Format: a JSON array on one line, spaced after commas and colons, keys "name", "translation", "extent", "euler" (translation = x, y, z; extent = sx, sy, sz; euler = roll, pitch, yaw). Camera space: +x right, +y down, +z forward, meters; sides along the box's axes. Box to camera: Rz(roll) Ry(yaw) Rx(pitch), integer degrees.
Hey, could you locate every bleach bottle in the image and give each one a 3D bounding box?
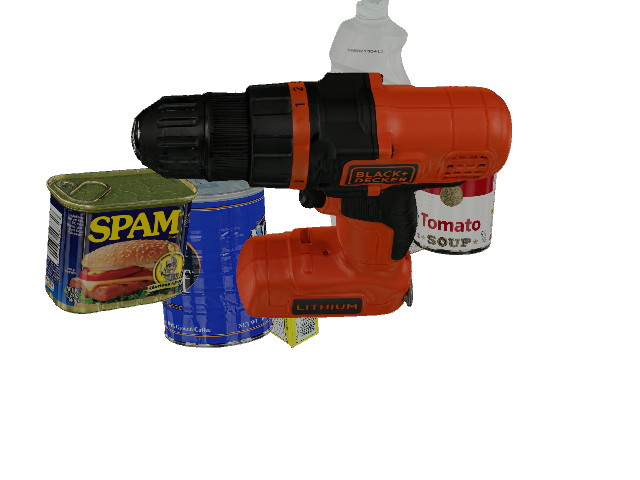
[{"name": "bleach bottle", "translation": [0.059, -0.127, 1.089], "extent": [0.102, 0.251, 0.068], "euler": [0, 30, 0]}]

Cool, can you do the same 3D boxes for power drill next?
[{"name": "power drill", "translation": [-0.005, -0.018, 0.576], "extent": [0.184, 0.057, 0.188], "euler": [0, -27, -7]}]

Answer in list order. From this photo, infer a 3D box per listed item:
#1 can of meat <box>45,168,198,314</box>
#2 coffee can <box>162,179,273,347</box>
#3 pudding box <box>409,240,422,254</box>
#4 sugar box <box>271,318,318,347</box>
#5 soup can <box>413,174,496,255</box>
[{"name": "can of meat", "translation": [-0.142, 0.000, 0.754], "extent": [0.101, 0.084, 0.058], "euler": [-7, 28, -35]}, {"name": "coffee can", "translation": [-0.099, 0.016, 0.984], "extent": [0.103, 0.140, 0.103], "euler": [-3, 14, 0]}, {"name": "pudding box", "translation": [0.126, -0.019, 1.559], "extent": [0.113, 0.039, 0.090], "euler": [-21, 34, -29]}, {"name": "sugar box", "translation": [-0.076, 0.039, 1.197], "extent": [0.048, 0.093, 0.176], "euler": [-26, 40, -31]}, {"name": "soup can", "translation": [0.111, -0.047, 0.881], "extent": [0.068, 0.102, 0.068], "euler": [1, 20, -1]}]
